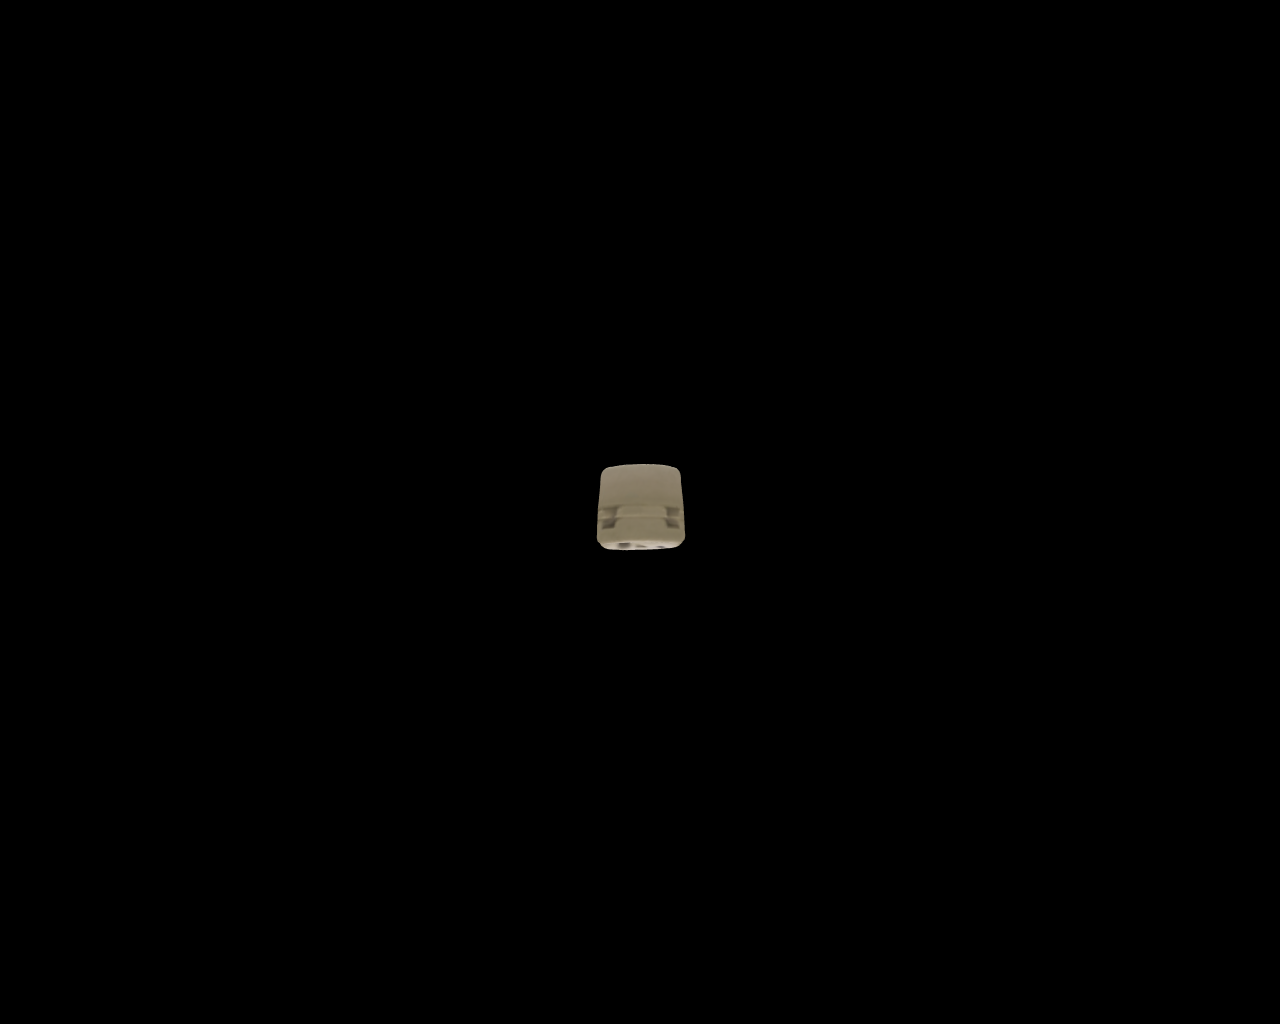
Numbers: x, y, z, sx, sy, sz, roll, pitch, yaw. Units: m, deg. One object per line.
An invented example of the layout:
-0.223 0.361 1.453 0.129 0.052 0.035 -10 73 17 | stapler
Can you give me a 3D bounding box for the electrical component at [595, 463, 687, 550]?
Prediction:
0.001 -0.003 0.650 0.055 0.047 0.055 0 -7 0 | electrical component
